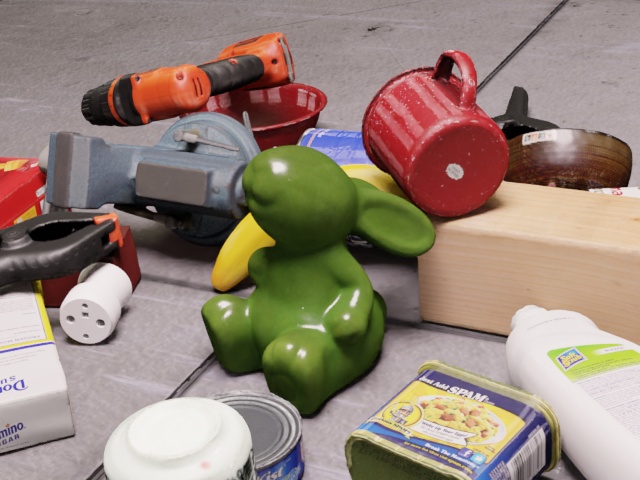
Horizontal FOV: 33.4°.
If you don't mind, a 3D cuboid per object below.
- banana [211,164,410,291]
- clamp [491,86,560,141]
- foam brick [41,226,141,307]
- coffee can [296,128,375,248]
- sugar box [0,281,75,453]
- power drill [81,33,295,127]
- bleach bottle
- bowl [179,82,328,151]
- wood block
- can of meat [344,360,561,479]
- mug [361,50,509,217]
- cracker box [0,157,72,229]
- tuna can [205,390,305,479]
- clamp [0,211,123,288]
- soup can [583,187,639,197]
[{"bbox_3d":[-0.007,-0.018,0.864,0.198,0.069,0.037,-18,-12,15],"label":"banana"},{"bbox_3d":[0.179,-0.111,1.114,0.164,0.036,0.210,-11,27,-11],"label":"clamp"},{"bbox_3d":[-0.197,0.022,0.893,0.078,0.051,0.053,0,27,8],"label":"foam brick"},{"bbox_3d":[0.055,-0.042,0.922,0.140,0.103,0.102,5,28,20],"label":"coffee can"},{"bbox_3d":[-0.237,0.089,0.774,0.093,0.048,0.176,-11,30,-16],"label":"sugar box"},{"bbox_3d":[-0.133,-0.160,1.100,0.185,0.057,0.187,0,21,45],"label":"power drill"},{"bbox_3d":[0.190,0.104,0.653,0.102,0.068,0.251,-7,23,-13],"label":"bleach bottle"},{"bbox_3d":[-0.070,-0.123,1.160,0.162,0.055,0.162,-4,26,2],"label":"bowl"},{"bbox_3d":[0.184,0.019,0.791,0.206,0.091,0.090,9,29,26],"label":"wood block"},{"bbox_3d":[0.077,0.125,0.633,0.102,0.057,0.083,16,35,37],"label":"can of meat"},{"bbox_3d":[0.089,-0.080,0.777,0.093,0.117,0.081,5,28,-22],"label":"mug"},{"bbox_3d":[-0.366,-0.022,0.989,0.214,0.072,0.164,3,27,18],"label":"cracker box"},{"bbox_3d":[-0.052,0.132,0.667,0.086,0.034,0.086,-4,26,2],"label":"tuna can"},{"bbox_3d":[-0.245,0.007,0.839,0.171,0.039,0.120,-17,38,-24],"label":"clamp"},{"bbox_3d":[0.265,-0.009,0.860,0.102,0.068,0.068,-2,26,8],"label":"soup can"}]
